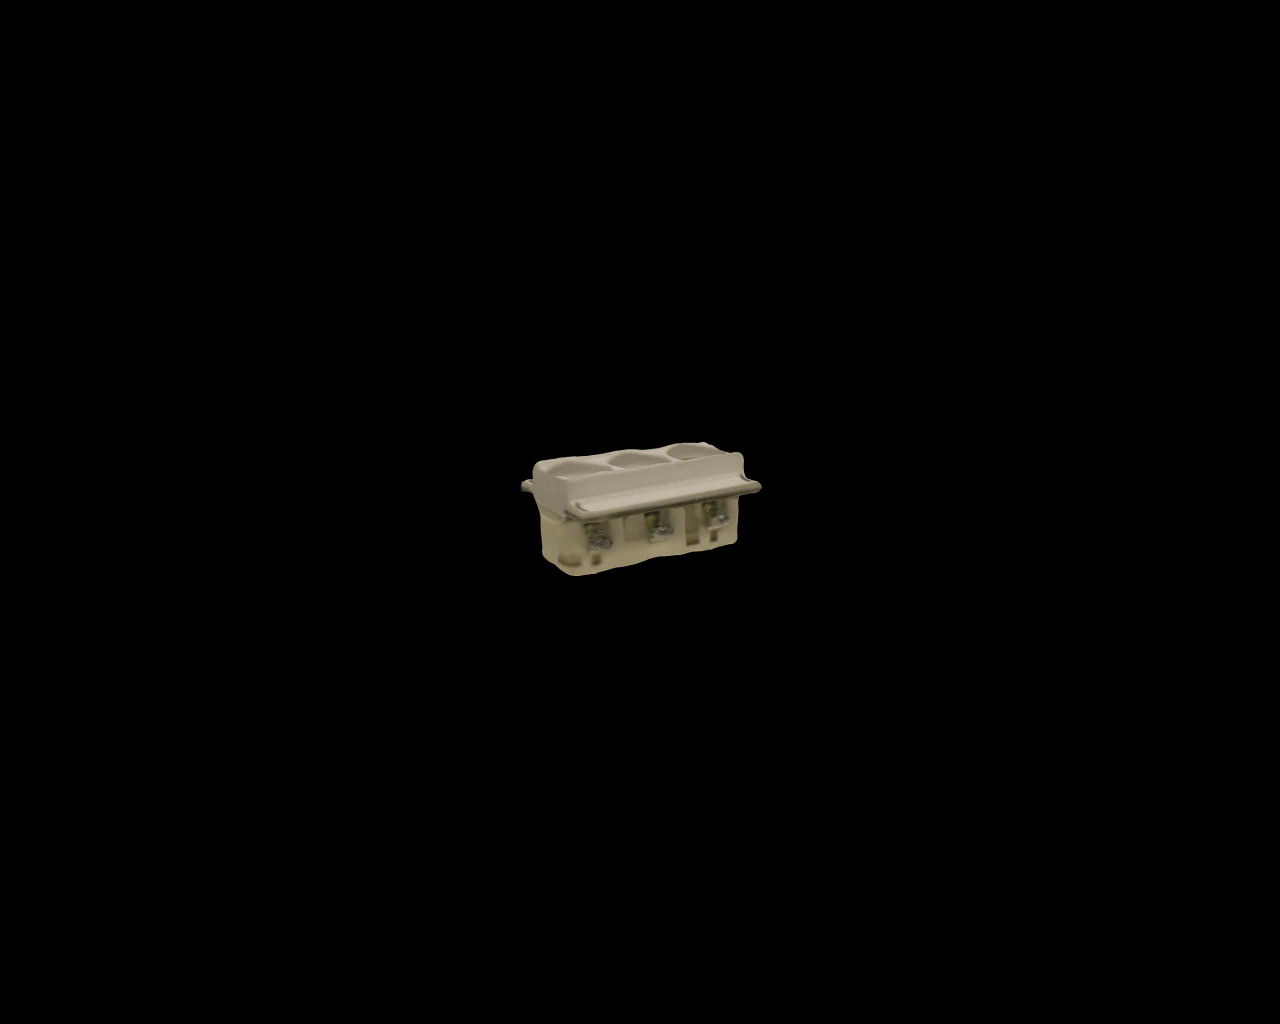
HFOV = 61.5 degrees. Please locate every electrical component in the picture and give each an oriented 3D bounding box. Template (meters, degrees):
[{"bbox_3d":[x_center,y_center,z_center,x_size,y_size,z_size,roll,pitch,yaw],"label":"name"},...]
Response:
[{"bbox_3d":[0.001,-0.003,0.650,0.121,0.063,0.079,-9,19,-29],"label":"electrical component"}]
